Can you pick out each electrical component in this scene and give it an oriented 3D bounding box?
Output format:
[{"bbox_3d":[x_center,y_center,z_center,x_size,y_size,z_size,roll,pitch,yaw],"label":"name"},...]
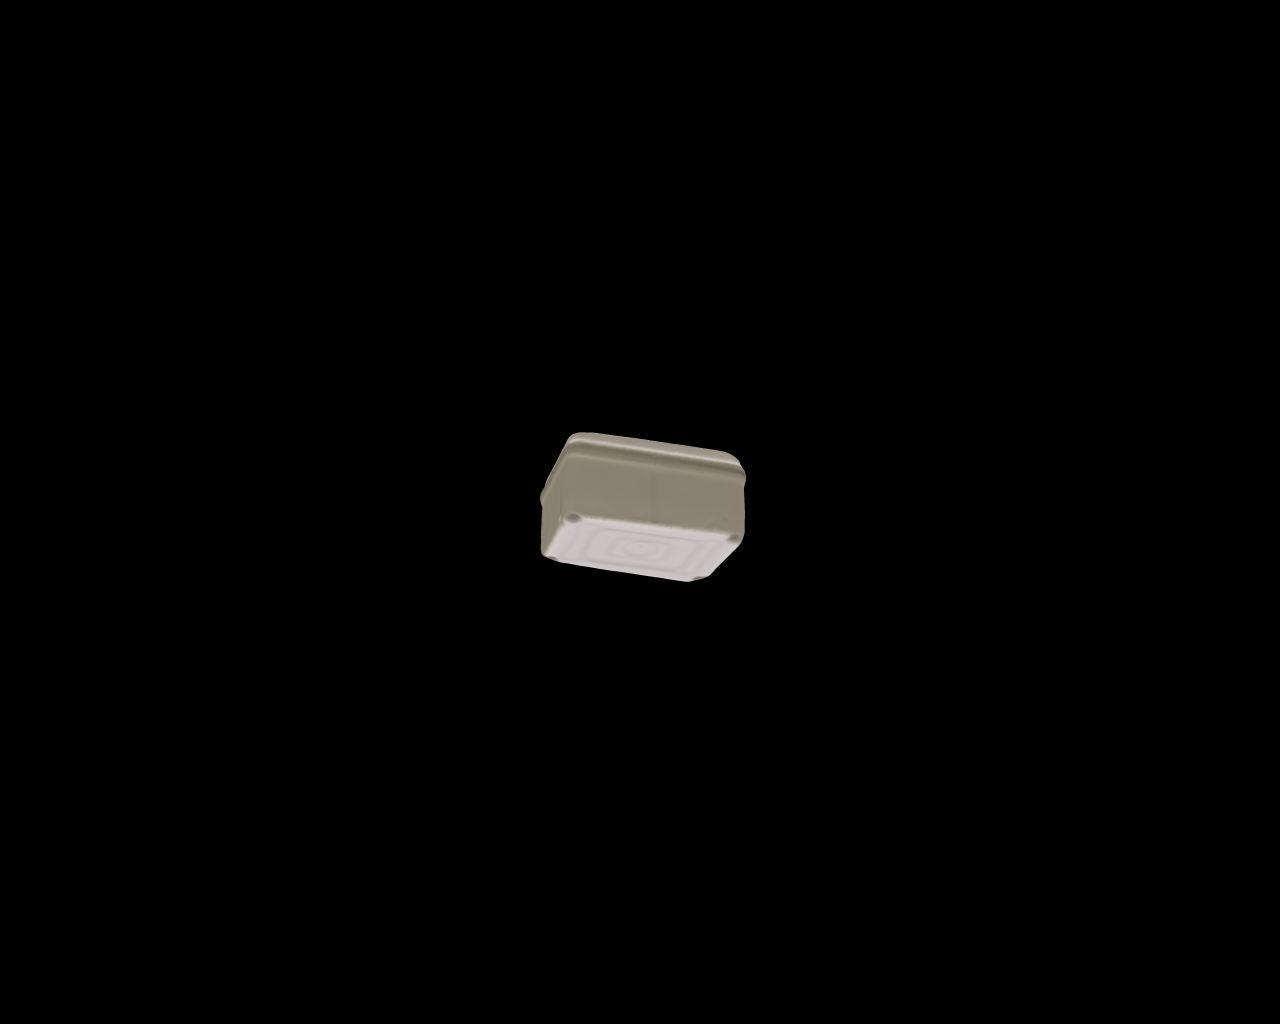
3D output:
[{"bbox_3d":[0.001,-0.003,0.650,0.113,0.057,0.078,8,-28,-16],"label":"electrical component"}]
